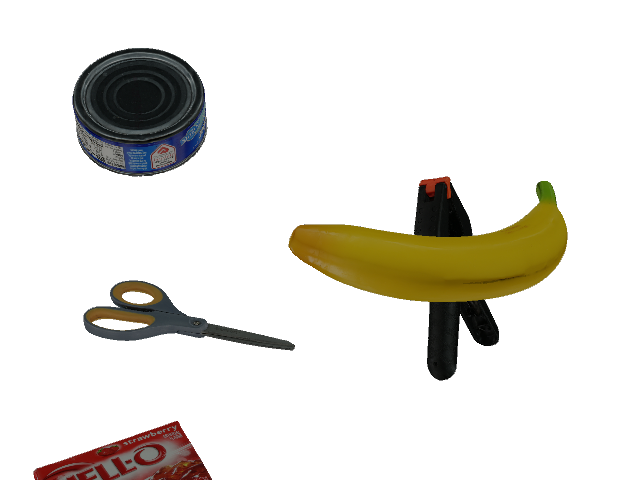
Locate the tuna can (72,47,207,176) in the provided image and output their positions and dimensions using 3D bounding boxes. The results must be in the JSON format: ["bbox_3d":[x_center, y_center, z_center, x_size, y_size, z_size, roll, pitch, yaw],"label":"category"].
[{"bbox_3d":[-0.117,-0.085,0.693,0.086,0.086,0.034,0,-36,-4],"label":"tuna can"}]

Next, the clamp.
[{"bbox_3d":[0.110,0.034,0.924,0.039,0.171,0.120,-12,13,27],"label":"clamp"}]

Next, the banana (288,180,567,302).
[{"bbox_3d":[0.078,0.007,0.616,0.197,0.037,0.070,-9,40,-33],"label":"banana"}]

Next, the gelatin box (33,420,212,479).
[{"bbox_3d":[-0.108,0.142,0.594,0.089,0.030,0.073,-16,28,-20],"label":"gelatin box"}]

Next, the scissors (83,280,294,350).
[{"bbox_3d":[-0.126,0.073,1.036,0.201,0.016,0.096,2,32,-4],"label":"scissors"}]
